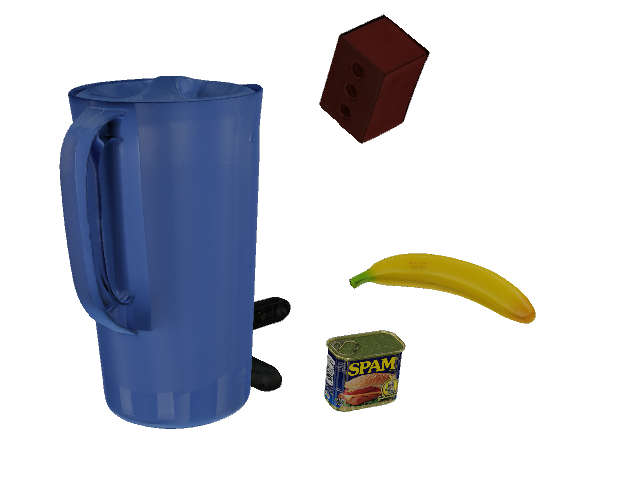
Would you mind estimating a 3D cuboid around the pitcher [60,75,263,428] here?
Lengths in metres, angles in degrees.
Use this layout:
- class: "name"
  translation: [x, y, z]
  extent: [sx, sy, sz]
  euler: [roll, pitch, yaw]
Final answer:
- class: "pitcher"
  translation: [-0.111, 0.008, 0.756]
  extent: [0.149, 0.243, 0.145]
  euler: [-5, 16, -19]

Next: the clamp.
- class: "clamp"
  translation: [-0.107, 0.083, 0.970]
  extent: [0.171, 0.039, 0.120]
  euler: [9, 27, 8]

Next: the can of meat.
- class: "can of meat"
  translation: [0.056, 0.173, 1.408]
  extent: [0.102, 0.084, 0.057]
  euler: [-6, 26, -23]

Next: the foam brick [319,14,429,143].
- class: "foam brick"
  translation: [0.041, -0.125, 0.831]
  extent: [0.051, 0.053, 0.078]
  euler: [-32, -25, -33]

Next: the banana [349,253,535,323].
- class: "banana"
  translation: [0.133, 0.046, 1.114]
  extent: [0.198, 0.037, 0.069]
  euler: [9, 47, 24]
